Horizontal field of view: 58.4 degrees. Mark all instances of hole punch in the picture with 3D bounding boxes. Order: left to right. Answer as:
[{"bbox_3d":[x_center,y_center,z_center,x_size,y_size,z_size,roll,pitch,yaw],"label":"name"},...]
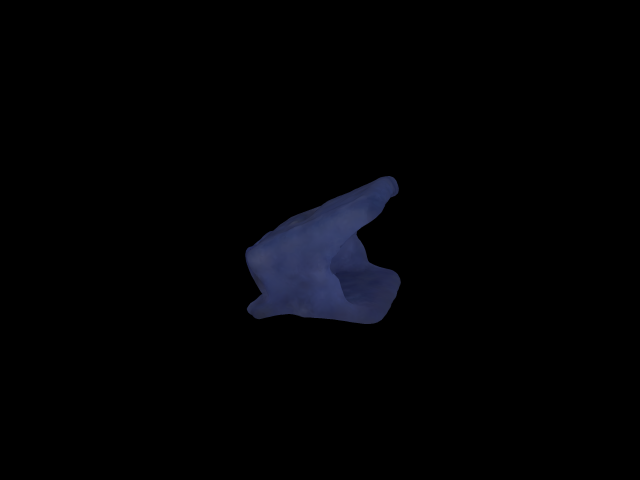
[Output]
[{"bbox_3d":[0.004,0.001,0.400,0.101,0.091,0.109,4,15,14],"label":"hole punch"}]
